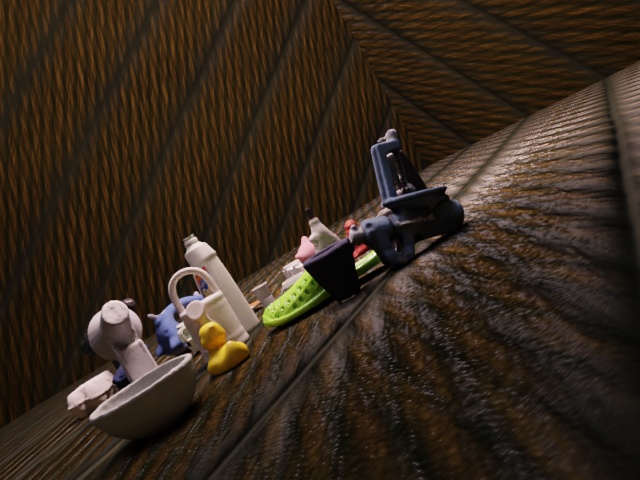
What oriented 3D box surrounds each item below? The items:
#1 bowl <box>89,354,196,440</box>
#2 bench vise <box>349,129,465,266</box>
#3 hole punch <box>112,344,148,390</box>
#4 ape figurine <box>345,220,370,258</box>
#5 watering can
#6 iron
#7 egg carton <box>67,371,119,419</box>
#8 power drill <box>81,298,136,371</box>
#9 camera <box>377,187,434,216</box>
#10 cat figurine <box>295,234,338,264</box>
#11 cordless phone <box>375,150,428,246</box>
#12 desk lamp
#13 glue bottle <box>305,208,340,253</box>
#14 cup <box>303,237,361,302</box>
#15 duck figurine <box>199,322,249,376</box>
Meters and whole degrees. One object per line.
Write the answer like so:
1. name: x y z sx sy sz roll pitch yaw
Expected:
1. bowl: -0.246 0.244 0.849 0.167 0.075 0.167 -30 4 2
2. bench vise: 0.136 -0.077 1.021 0.208 0.220 0.121 -33 4 -30
3. hole punch: -0.462 0.321 1.418 0.108 0.091 0.101 -27 5 42
4. ape figurine: 0.092 -0.009 1.474 0.077 0.092 0.076 -29 4 24
5. watering can: -0.232 0.144 1.163 0.101 0.194 0.172 -32 4 -26
6. iron: -0.359 0.218 1.605 0.118 0.141 0.259 -27 5 40
7. egg carton: -0.588 0.402 1.494 0.107 0.069 0.150 -31 4 -3
8. power drill: -0.534 0.286 1.549 0.229 0.208 0.076 -29 4 23
9. camera: 0.209 -0.073 1.341 0.136 0.101 0.143 -28 4 30
10. cat figurine: 0.002 0.035 1.399 0.128 0.118 0.067 -31 4 -16
11. cordless phone: 0.164 -0.086 1.198 0.147 0.185 0.094 -28 4 27
12. desk lamp: -0.418 0.235 1.259 0.118 0.213 0.202 -33 4 -30
13. glue bottle: 0.012 0.005 1.283 0.078 0.173 0.037 -32 4 -24
14. cup: 0.038 0.053 1.018 0.118 0.095 0.091 -34 5 -42
15. duck figurine: -0.178 0.186 1.013 0.078 0.086 0.104 -33 4 -34
